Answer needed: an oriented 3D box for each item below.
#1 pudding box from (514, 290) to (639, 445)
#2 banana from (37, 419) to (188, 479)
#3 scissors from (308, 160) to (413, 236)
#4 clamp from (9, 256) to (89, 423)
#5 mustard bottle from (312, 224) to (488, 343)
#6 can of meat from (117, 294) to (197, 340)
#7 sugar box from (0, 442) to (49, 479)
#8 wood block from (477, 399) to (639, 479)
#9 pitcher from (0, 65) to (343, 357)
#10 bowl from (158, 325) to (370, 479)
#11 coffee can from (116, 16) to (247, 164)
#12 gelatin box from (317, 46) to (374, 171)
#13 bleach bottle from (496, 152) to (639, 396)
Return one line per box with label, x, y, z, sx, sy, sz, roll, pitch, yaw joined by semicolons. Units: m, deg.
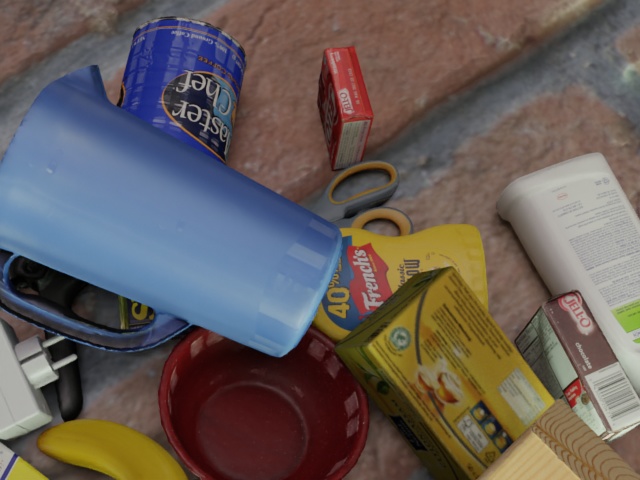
pudding box;0.203;0.107;0.841;0.039;0.090;0.113;-19;69;-12
banana;-0.140;0.168;0.760;0.069;0.037;0.198;-34;36;-20
scissors;-0.006;0.001;0.912;0.201;0.016;0.096;-33;73;-16
clamp;-0.242;0.029;0.867;0.164;0.036;0.210;15;69;2
mustard bottle;0.038;0.037;0.875;0.191;0.058;0.096;-2;79;-5
can of meat;-0.122;0.032;0.859;0.084;0.057;0.102;-6;78;-10
sugar box;-0.213;0.223;0.777;0.176;0.048;0.093;34;68;9
wood block;0.116;0.217;0.722;0.091;0.090;0.206;45;111;15
pitcher;-0.116;0.000;0.778;0.242;0.149;0.145;26;44;-6
bowl;-0.046;0.135;0.814;0.162;0.055;0.162;8;52;-11
coffee can;-0.123;-0.101;0.901;0.103;0.103;0.140;9;65;-1
gelatin box;0.020;-0.113;0.926;0.030;0.089;0.073;-9;67;-9
bleach bottle;0.246;0.055;0.885;0.102;0.068;0.251;-19;71;-12
